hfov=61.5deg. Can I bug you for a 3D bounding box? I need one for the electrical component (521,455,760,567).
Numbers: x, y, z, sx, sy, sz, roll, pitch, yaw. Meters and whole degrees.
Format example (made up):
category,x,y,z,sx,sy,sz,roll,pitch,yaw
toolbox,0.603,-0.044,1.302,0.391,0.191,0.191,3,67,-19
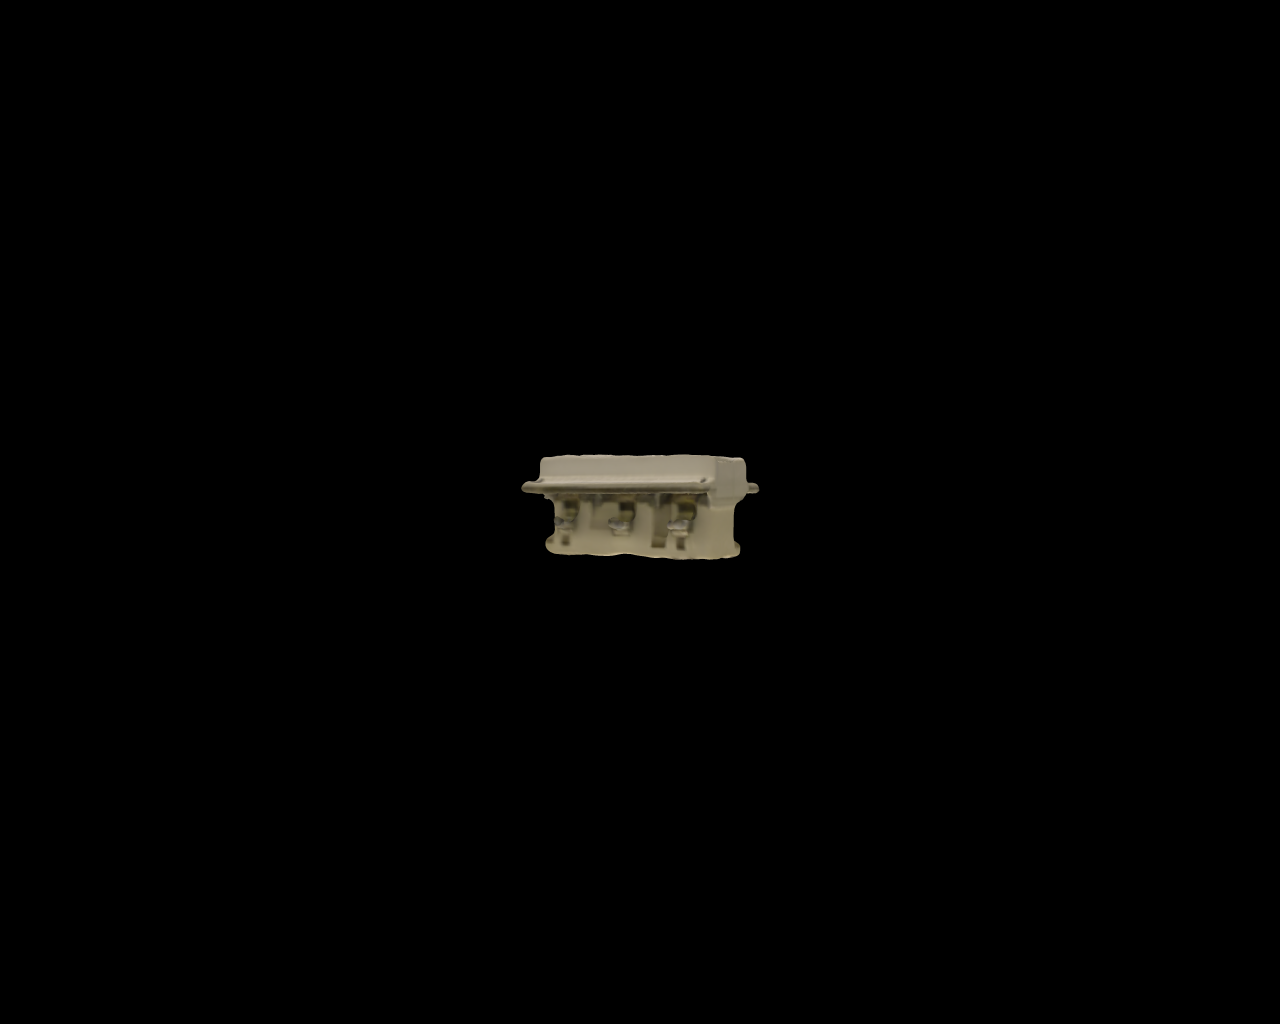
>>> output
category,x,y,z,sx,sy,sz,roll,pitch,yaw
electrical component,0.001,-0.003,0.650,0.121,0.063,0.079,2,4,31
